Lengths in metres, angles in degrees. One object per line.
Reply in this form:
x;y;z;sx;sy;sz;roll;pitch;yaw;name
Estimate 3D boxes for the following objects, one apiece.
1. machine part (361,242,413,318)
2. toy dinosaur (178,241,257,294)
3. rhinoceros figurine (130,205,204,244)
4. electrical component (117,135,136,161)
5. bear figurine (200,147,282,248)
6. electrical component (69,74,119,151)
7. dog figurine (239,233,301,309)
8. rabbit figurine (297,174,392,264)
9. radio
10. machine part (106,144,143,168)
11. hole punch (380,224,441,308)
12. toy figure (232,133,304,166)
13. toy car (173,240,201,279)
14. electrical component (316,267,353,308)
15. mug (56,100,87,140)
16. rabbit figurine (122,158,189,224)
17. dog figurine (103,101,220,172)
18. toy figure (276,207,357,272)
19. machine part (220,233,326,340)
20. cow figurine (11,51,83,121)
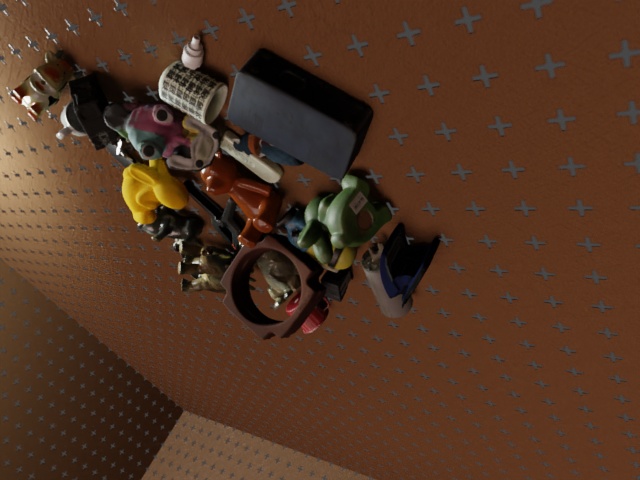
0.146;0.092;1.156;0.079;0.079;0.242;9;143;31;machine part
-0.266;0.091;1.424;0.199;0.105;0.471;5;164;-6;toy dinosaur
-0.399;-0.047;1.390;0.190;0.112;0.073;20;173;-7;rhinoceros figurine
-0.404;-0.206;1.180;0.078;0.102;0.045;30;116;31;electrical component
-0.178;-0.096;1.118;0.196;0.132;0.120;34;141;-17;bear figurine
-0.469;-0.272;1.117;0.114;0.058;0.134;82;165;-51;electrical component
-0.126;0.060;1.342;0.190;0.121;0.172;44;146;4;dog figurine
0.030;-0.033;1.033;0.121;0.159;0.170;38;165;-30;rabbit figurine
-0.034;-0.206;0.890;0.230;0.073;0.131;28;148;2;radio
-0.484;-0.218;1.284;0.084;0.039;0.138;-6;132;37;machine part
0.162;0.045;1.033;0.092;0.142;0.115;24;135;8;hole punch
-0.095;-0.173;1.003;0.155;0.058;0.064;18;135;29;toy figure
-0.368;0.055;1.560;0.074;0.056;0.201;25;148;21;toy car
0.030;0.106;1.234;0.048;0.119;0.074;17;144;21;electrical component
-0.550;-0.265;1.215;0.080;0.109;0.107;43;160;-28;mug
-0.376;-0.124;1.262;0.173;0.122;0.162;13;129;37;rabbit figurine
-0.320;-0.216;1.067;0.191;0.108;0.219;13;-170;-38;dog figurine
-0.004;-0.001;1.149;0.180;0.082;0.089;39;146;-9;toy figure
-0.103;0.101;1.192;0.201;0.201;0.087;39;-169;17;machine part
-0.585;-0.329;1.150;0.085;0.127;0.195;47;159;-24;cow figurine
